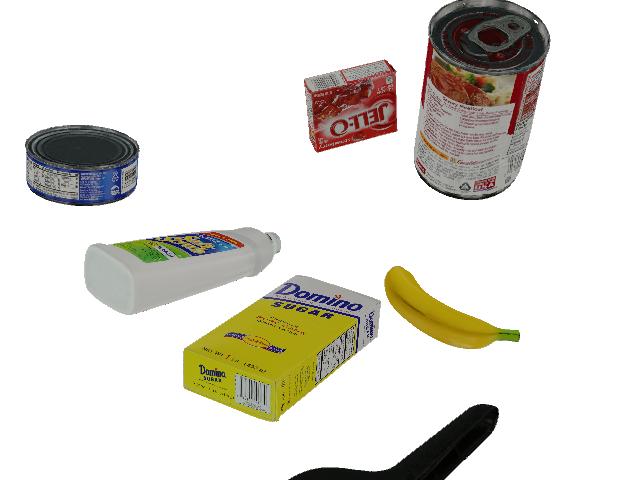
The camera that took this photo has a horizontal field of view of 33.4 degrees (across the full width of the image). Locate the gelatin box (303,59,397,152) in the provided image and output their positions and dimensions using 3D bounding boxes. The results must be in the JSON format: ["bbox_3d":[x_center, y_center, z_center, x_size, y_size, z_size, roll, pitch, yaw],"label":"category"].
[{"bbox_3d":[0.031,-0.133,1.056,0.089,0.073,0.030,-15,44,-10],"label":"gelatin box"}]

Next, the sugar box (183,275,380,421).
[{"bbox_3d":[-0.029,0.087,0.922,0.093,0.048,0.175,17,30,26],"label":"sugar box"}]

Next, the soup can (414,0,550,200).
[{"bbox_3d":[0.093,-0.082,0.631,0.068,0.068,0.102,0,-42,-2],"label":"soup can"}]

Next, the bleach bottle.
[{"bbox_3d":[-0.154,0.024,1.298,0.250,0.068,0.103,-15,31,-43],"label":"bleach bottle"}]

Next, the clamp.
[{"bbox_3d":[0.041,0.164,0.653,0.210,0.036,0.164,-5,29,-3],"label":"clamp"}]

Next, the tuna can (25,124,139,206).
[{"bbox_3d":[-0.184,-0.058,0.824,0.086,0.034,0.086,6,26,-3],"label":"tuna can"}]

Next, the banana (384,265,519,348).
[{"bbox_3d":[0.116,0.072,1.121,0.069,0.037,0.198,4,18,-38],"label":"banana"}]
